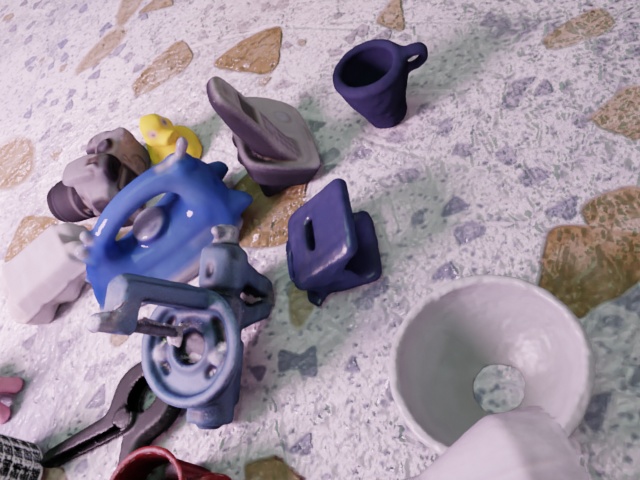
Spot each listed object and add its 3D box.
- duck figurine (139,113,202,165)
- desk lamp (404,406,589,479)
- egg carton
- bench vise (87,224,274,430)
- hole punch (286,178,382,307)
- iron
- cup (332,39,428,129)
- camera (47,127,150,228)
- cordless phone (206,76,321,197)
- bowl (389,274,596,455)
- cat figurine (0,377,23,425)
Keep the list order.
[{"bbox_3d":[-0.236,-0.155,0.858,0.104,0.086,0.077,28,76,36],"label":"duck figurine"},{"bbox_3d":[0.086,0.206,0.389,0.203,0.214,0.118,-22,53,14],"label":"desk lamp"},{"bbox_3d":[-0.382,0.046,0.817,0.150,0.070,0.107,-43,51,-3],"label":"egg carton"},{"bbox_3d":[-0.143,0.069,0.586,0.121,0.220,0.207,-18,54,16],"label":"bench vise"},{"bbox_3d":[0.006,0.002,0.635,0.101,0.091,0.108,-20,54,15],"label":"hole punch"},{"bbox_3d":[-0.220,-0.014,0.727,0.258,0.142,0.118,-41,51,-1],"label":"iron"},{"bbox_3d":[0.085,-0.191,0.711,0.117,0.095,0.091,-22,53,14],"label":"cup"},{"bbox_3d":[-0.341,-0.090,0.861,0.136,0.101,0.143,-15,55,18],"label":"camera"},{"bbox_3d":[-0.082,-0.156,0.717,0.094,0.186,0.147,-30,52,8],"label":"cordless phone"},{"bbox_3d":[0.149,0.119,0.501,0.167,0.075,0.167,-13,56,20],"label":"bowl"},{"bbox_3d":[-0.481,0.194,0.745,0.127,0.118,0.067,-8,58,23],"label":"cat figurine"}]
